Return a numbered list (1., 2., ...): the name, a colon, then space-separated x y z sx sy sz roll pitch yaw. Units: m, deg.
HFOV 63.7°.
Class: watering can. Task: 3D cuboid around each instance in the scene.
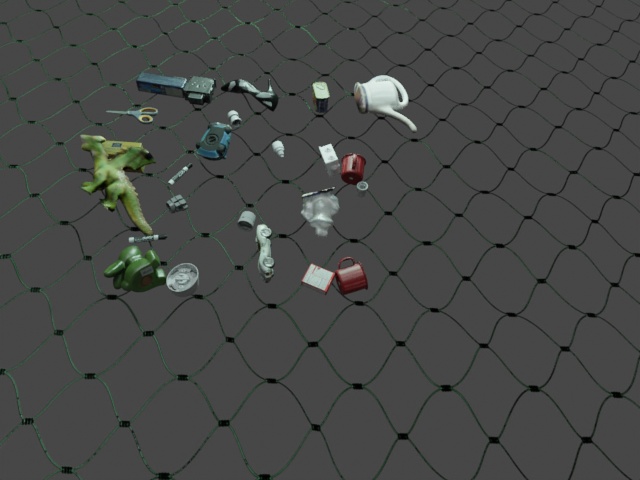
1. watering can: 0.264 -0.562 2.126 0.225 0.356 0.101 -7 -36 -8

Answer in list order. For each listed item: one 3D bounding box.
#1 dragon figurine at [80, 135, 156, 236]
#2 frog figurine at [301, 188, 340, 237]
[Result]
1. dragon figurine: -0.669 -0.216 1.764 0.411 0.245 0.121 35 -12 2
2. frog figurine: 0.005 -0.090 1.782 0.138 0.159 0.122 -13 1 -24
